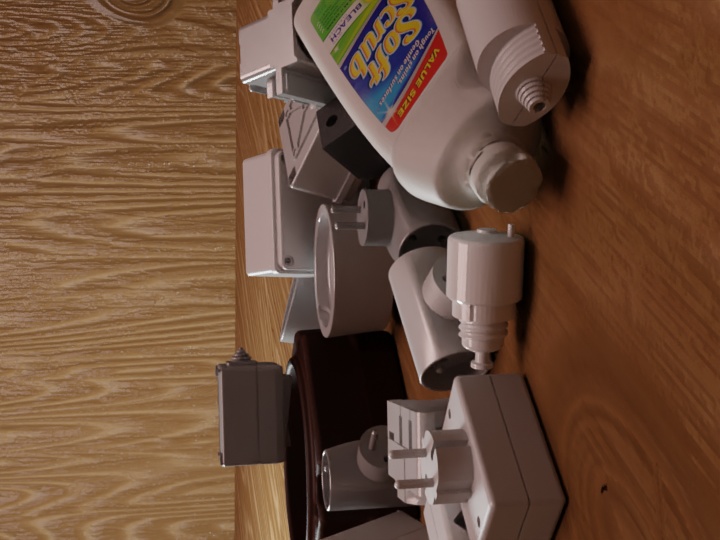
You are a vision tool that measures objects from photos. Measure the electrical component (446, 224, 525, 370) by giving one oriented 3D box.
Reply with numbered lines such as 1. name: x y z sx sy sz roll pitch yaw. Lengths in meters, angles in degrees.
1. electrical component: 0.065 0.013 0.566 0.040 0.040 0.078 -132 41 -75

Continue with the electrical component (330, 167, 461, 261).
1. electrical component: 0.021 -0.034 0.695 0.077 0.079 0.043 -105 19 -52

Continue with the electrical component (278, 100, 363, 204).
1. electrical component: -0.020 -0.131 0.892 0.108 0.056 0.108 -61 26 32

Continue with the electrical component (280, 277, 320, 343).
1. electrical component: -0.037 0.025 1.061 0.108 0.060 0.108 -166 90 -84

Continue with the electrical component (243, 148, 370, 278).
1. electrical component: -0.046 -0.048 0.966 0.056 0.109 0.108 -8 82 49

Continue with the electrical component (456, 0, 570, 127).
1. electrical component: 0.073 -0.103 0.496 0.043 0.043 0.081 101 164 -50

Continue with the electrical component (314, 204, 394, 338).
1. electrical component: 0.000 0.000 0.871 0.108 0.060 0.108 179 90 -80

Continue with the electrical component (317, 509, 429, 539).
1. electrical component: 0.021 0.211 0.736 0.061 0.096 0.061 21 115 49

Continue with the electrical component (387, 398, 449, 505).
1. electrical component: 0.049 0.109 0.645 0.089 0.050 0.055 168 101 -80

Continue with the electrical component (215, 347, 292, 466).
1. electrical component: -0.089 0.113 0.903 0.062 0.061 0.096 169 100 -80

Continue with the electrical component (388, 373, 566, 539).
1. electrical component: 0.053 0.099 0.547 0.083 0.076 0.047 -102 15 -46

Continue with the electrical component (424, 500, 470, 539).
1. electrical component: 0.063 0.156 0.582 0.065 0.047 0.076 -102 15 -46

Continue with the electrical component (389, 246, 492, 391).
1. electrical component: 0.052 0.018 0.629 0.079 0.043 0.077 116 147 -46

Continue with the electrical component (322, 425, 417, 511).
1. electrical component: 0.015 0.136 0.758 0.079 0.077 0.043 99 166 -45

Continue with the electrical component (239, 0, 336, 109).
1. electrical component: -0.022 -0.147 0.759 0.063 0.121 0.078 -11 78 43
